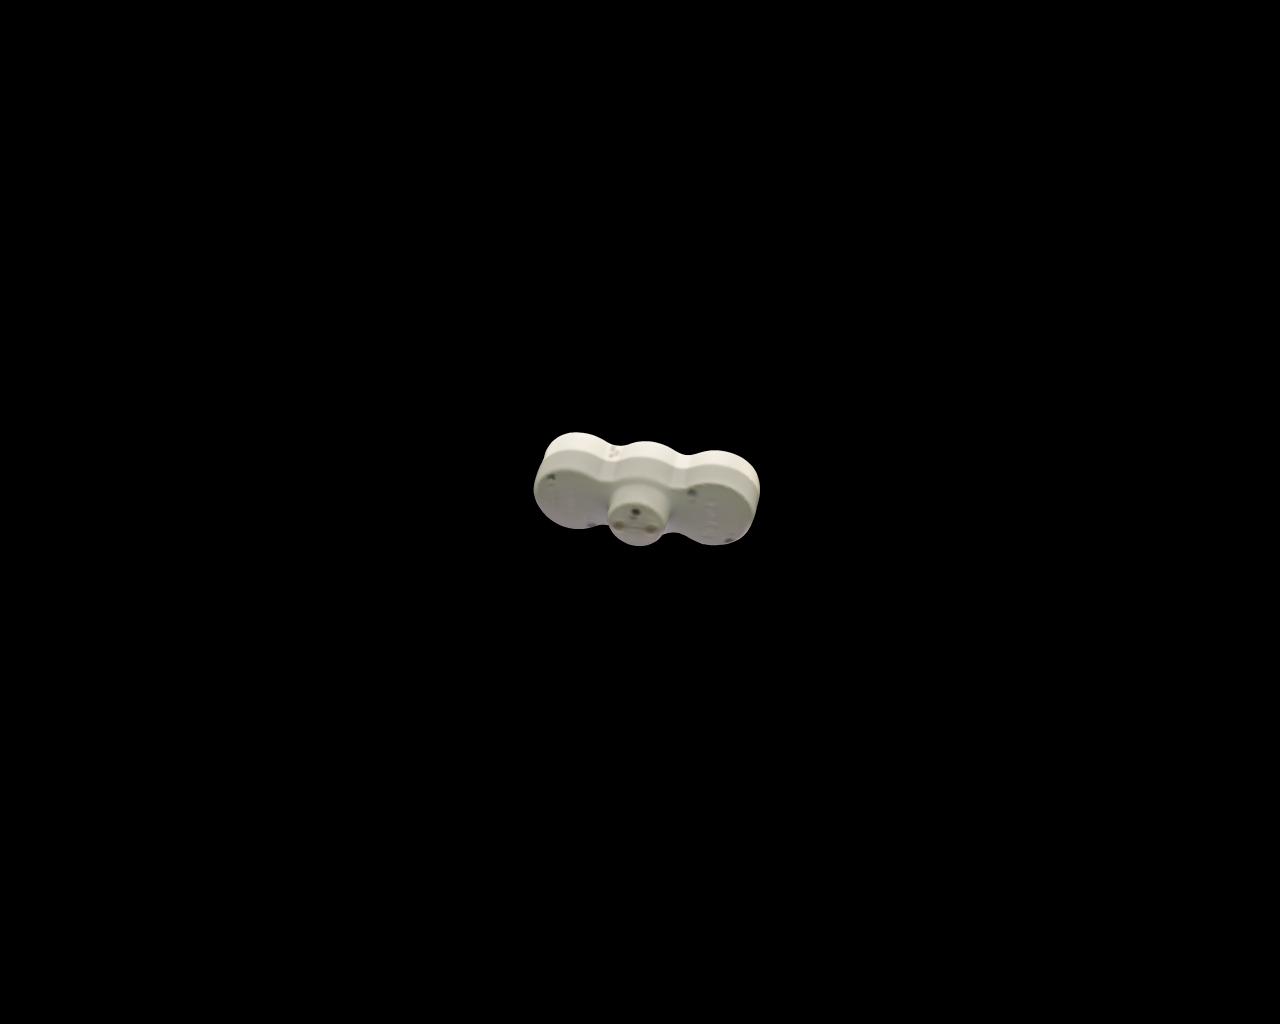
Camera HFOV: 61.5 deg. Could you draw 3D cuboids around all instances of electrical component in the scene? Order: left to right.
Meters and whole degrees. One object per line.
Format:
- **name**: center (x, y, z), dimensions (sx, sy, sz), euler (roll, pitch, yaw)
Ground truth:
- **electrical component**: center (0.001, -0.003, 0.650), dimensions (0.138, 0.052, 0.074), euler (7, 40, 9)
